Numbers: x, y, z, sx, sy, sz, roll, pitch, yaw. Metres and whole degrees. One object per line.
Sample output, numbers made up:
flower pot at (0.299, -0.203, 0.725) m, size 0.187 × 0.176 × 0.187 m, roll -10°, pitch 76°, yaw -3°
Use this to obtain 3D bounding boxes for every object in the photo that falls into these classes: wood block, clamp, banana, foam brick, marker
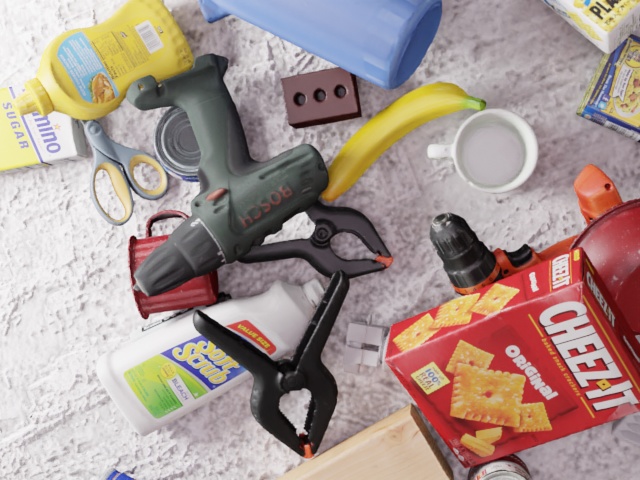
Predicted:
wood block at (0.029, 0.265, 1.123) m, size 0.206 × 0.090 × 0.091 m, roll -31°, pitch 87°, yaw 5°
clamp at (-0.008, 0.001, 1.152) m, size 0.171 × 0.039 × 0.120 m, roll 31°, pitch 93°, yaw 6°
banana at (0.077, -0.114, 1.132) m, size 0.198 × 0.069 × 0.037 m, roll -32°, pitch 123°, yaw 11°
foam brick at (0.003, -0.152, 1.145) m, size 0.078 × 0.051 × 0.053 m, roll -11°, pitch 89°, yaw 6°
clamp at (-0.043, 0.139, 1.116) m, size 0.164 × 0.036 × 0.210 m, roll -9°, pitch 113°, yaw -10°
marker at (-0.153, 0.087, 1.179) m, size 0.121 × 0.020 × 0.020 m, roll -24°, pitch 87°, yaw 6°

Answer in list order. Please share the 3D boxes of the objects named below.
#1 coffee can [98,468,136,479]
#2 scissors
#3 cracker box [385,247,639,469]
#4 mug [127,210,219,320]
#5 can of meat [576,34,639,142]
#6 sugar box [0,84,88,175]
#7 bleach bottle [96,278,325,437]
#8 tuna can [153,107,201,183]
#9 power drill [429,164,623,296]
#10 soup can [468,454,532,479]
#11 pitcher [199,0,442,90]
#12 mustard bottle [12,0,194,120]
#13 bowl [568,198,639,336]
coffee can at (-0.183, 0.319, 1.141) m, size 0.140 × 0.102 × 0.103 m, roll 23°, pitch 92°, yaw 6°
scissors at (-0.227, -0.117, 1.170) m, size 0.096 × 0.016 × 0.202 m, roll -13°, pitch 89°, yaw -21°
cracker box at (0.197, 0.124, 1.053) m, size 0.214 × 0.072 × 0.164 m, roll -25°, pitch 114°, yaw 25°
mug at (-0.157, 0.023, 1.149) m, size 0.081 × 0.093 × 0.117 m, roll -9°, pitch 69°, yaw 2°
can of meat at (0.325, -0.158, 1.106) m, size 0.084 × 0.057 × 0.102 m, roll 25°, pitch 92°, yaw 8°
sugar box at (-0.355, -0.120, 1.189) m, size 0.176 × 0.048 × 0.093 m, roll -12°, pitch 88°, yaw 7°
bleach bottle at (-0.108, 0.109, 1.148) m, size 0.251 × 0.068 × 0.102 m, roll -31°, pitch 104°, yaw 4°
tuna can at (-0.138, -0.107, 1.163) m, size 0.086 × 0.034 × 0.086 m, roll 0°, pitch 83°, yaw 0°
power drill at (0.219, 0.005, 1.084) m, size 0.188 × 0.057 × 0.184 m, roll -33°, pitch 123°, yaw 5°
soup can at (0.187, 0.260, 1.099) m, size 0.068 × 0.102 × 0.068 m, roll 0°, pitch 90°, yaw 7°
pitcher at (0.003, -0.263, 1.085) m, size 0.243 × 0.149 × 0.144 m, roll 31°, pitch 60°, yaw 13°
mustard bottle at (-0.237, -0.182, 1.134) m, size 0.191 × 0.058 × 0.096 m, roll -31°, pitch 93°, yaw -19°
bowl at (0.324, 0.039, 1.065) m, size 0.162 × 0.055 × 0.162 m, roll -7°, pitch 121°, yaw -12°
